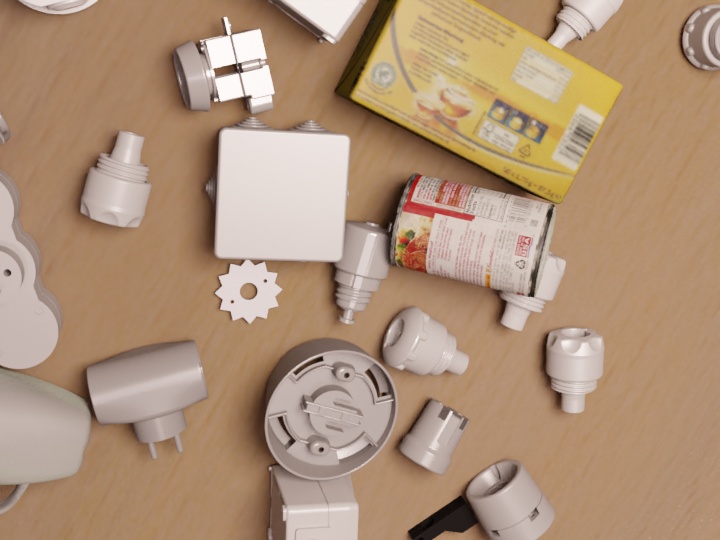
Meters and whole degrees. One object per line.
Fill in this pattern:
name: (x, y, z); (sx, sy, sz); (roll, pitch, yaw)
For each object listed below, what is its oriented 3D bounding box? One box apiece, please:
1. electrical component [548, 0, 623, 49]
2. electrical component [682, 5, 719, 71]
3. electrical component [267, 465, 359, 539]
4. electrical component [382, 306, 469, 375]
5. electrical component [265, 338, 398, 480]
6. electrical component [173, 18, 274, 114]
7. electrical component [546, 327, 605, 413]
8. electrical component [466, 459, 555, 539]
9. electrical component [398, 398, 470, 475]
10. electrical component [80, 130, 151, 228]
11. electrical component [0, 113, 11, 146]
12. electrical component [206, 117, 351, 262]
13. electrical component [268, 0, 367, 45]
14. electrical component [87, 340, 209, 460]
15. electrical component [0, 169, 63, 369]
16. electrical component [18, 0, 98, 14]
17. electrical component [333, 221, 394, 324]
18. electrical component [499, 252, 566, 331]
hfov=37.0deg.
electrical component: (0.156, -0.180, 0.763); (0.035, 0.035, 0.061); (40, 95, -16)
electrical component: (0.265, -0.166, 0.771); (0.048, 0.062, 0.048); (-2, 103, -10)
electrical component: (-0.030, 0.185, 0.778); (0.061, 0.096, 0.061); (-1, 102, -12)
electrical component: (0.051, 0.058, 0.793); (0.062, 0.048, 0.048); (27, 97, -22)
electrical component: (-0.022, 0.099, 0.777); (0.099, 0.064, 0.099); (-2, 103, -10)
electrical component: (-0.093, -0.134, 0.721); (0.055, 0.048, 0.066); (-16, 105, -15)
electrical component: (0.163, 0.077, 0.818); (0.043, 0.043, 0.062); (-3, 105, -10)
electrical component: (0.114, 0.179, 0.827); (0.055, 0.055, 0.047); (-32, 102, -2)
electrical component: (0.057, 0.125, 0.812); (0.040, 0.040, 0.046); (30, 89, -15)
electrical component: (-0.162, -0.062, 0.725); (0.043, 0.043, 0.062); (15, 98, -13)
electrical component: (-0.263, -0.089, 0.673); (0.059, 0.095, 0.053); (-28, 106, -3)
electrical component: (-0.056, -0.054, 0.744); (0.100, 0.048, 0.099); (2, 102, -11)
electrical component: (-0.041, -0.201, 0.707); (0.096, 0.061, 0.061); (34, 95, -16)
electrical component: (-0.146, 0.096, 0.764); (0.077, 0.043, 0.079); (-14, 104, -7)
electrical component: (-0.240, 0.001, 0.709); (0.052, 0.073, 0.138); (-17, 105, -6)
electrical component: (-0.195, -0.204, 0.683); (0.080, 0.051, 0.080); (-2, 103, -10)
electrical component: (0.000, 0.000, 0.771); (0.040, 0.040, 0.078); (13, 100, -13)
electrical component: (0.123, 0.014, 0.796); (0.043, 0.043, 0.062); (18, 100, -14)
